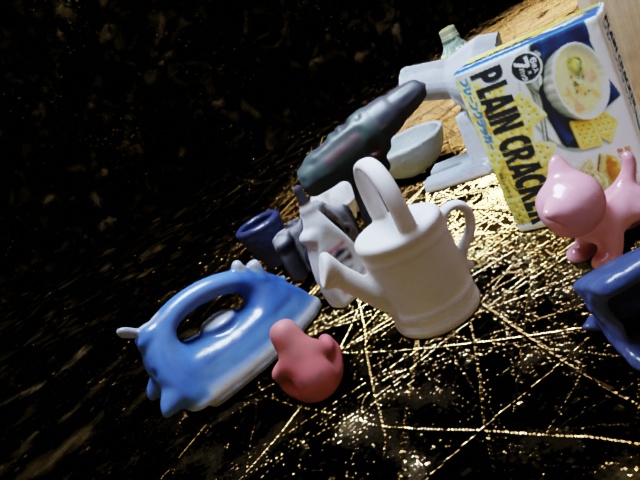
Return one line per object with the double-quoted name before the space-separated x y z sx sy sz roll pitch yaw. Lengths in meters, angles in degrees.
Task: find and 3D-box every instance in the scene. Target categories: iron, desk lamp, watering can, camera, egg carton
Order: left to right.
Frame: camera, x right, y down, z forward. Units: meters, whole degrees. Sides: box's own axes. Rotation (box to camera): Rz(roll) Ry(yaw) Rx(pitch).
"iron" -0.126 0.104 0.747 0.259 0.142 0.118 -37 19 -24
"camera" -0.009 0.003 0.920 0.143 0.101 0.137 -26 17 9
"egg carton" 0.050 -0.088 1.140 0.107 0.069 0.150 -14 22 40
"watering can" 0.082 0.005 0.609 0.173 0.194 0.100 -38 19 -25
"desk lamp" 0.234 -0.213 0.955 0.202 0.214 0.118 -18 20 32

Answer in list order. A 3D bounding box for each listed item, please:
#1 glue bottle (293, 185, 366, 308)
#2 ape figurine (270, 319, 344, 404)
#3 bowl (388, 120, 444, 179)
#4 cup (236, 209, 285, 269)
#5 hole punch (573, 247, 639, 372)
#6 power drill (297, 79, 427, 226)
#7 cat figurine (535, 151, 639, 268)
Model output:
"glue bottle" 0.007 0.003 0.770 0.037 0.173 0.078 -8 27 49
"ape figurine" -0.021 0.123 0.610 0.078 0.092 0.076 -28 17 5
"bowl" 0.182 -0.170 1.157 0.167 0.075 0.167 -26 17 9
"cup" -0.093 -0.001 1.078 0.091 0.095 0.118 -22 18 22
"hole punch" 0.253 0.031 0.437 0.108 0.091 0.101 -26 17 9
"power drill" 0.093 -0.102 0.873 0.229 0.209 0.075 -27 17 7
"cat figurine" 0.267 -0.037 0.562 0.128 0.118 0.067 -32 17 -8
